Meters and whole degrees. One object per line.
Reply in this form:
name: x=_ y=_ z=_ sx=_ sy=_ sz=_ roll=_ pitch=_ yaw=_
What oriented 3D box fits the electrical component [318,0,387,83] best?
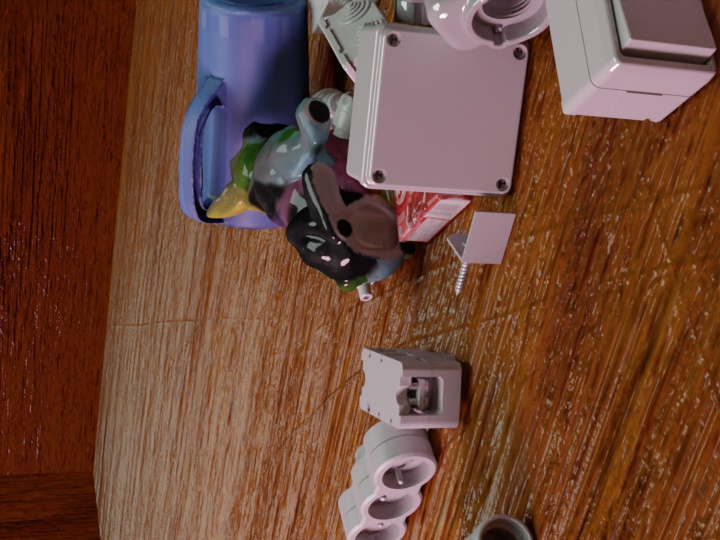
electrical component: x=0.018 y=-0.166 z=0.868 sx=0.048 sy=0.099 sz=0.099 roll=-35 pitch=39 yaw=9

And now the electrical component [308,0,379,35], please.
electrical component: x=-0.018 y=-0.284 z=1.042 sx=0.099 sy=0.048 sz=0.099 roll=129 pitch=138 yaw=-60

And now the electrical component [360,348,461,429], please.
electrical component: x=0.042 y=0.090 z=0.830 sx=0.089 sy=0.056 sz=0.050 roll=-170 pitch=82 yaw=-70

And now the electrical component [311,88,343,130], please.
electrical component: x=-0.029 y=-0.162 z=1.077 sx=0.078 sy=0.040 sz=0.040 roll=178 pitch=93 yaw=-71

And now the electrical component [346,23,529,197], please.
electrical component: x=0.052 y=-0.110 z=0.739 sx=0.056 sy=0.109 sz=0.108 roll=-140 pitch=55 yaw=-69

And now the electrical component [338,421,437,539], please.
electrical component: x=0.018 y=0.166 z=0.897 sx=0.073 sy=0.052 sz=0.138 roll=-107 pitch=27 yaw=-43

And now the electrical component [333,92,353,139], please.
electrical component: x=-0.010 y=-0.136 z=1.020 sx=0.035 sy=0.035 sz=0.061 roll=-119 pitch=44 yaw=-55

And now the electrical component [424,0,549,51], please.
electrical component: x=0.088 y=-0.180 z=0.667 sx=0.095 sy=0.054 sz=0.059 roll=-20 pitch=62 yaw=24

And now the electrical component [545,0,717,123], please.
electrical component: x=0.140 y=-0.134 z=0.561 sx=0.061 sy=0.062 sz=0.096 roll=133 pitch=135 yaw=-62

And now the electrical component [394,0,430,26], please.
electrical component: x=0.046 y=-0.216 z=0.857 sx=0.083 sy=0.047 sz=0.075 roll=-136 pitch=45 yaw=-65

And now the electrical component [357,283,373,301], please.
electrical component: x=0.000 y=0.000 z=0.989 sx=0.035 sy=0.035 sz=0.061 roll=117 pitch=147 yaw=-51

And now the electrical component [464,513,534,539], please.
electrical component: x=0.089 y=0.186 z=0.713 sx=0.046 sy=0.040 sz=0.040 roll=118 pitch=148 yaw=-62
